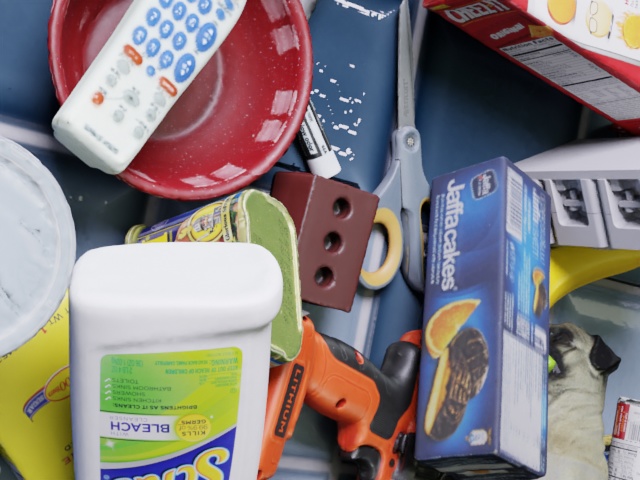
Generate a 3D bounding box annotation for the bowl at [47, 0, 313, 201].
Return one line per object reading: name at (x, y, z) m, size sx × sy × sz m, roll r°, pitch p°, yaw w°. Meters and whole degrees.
bowl at (-0.085, -0.103, 0.615) m, size 0.161 × 0.055 × 0.162 m, roll -2°, pitch 93°, yaw -31°

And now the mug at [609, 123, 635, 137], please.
mug at (0.276, -0.049, 0.802) m, size 0.093 × 0.117 × 0.081 m, roll -14°, pitch 104°, yaw -31°

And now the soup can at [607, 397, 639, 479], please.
soup can at (0.231, 0.165, 0.737) m, size 0.068 × 0.069 × 0.102 m, roll 14°, pitch 84°, yaw -31°

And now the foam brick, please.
foam brick at (-0.004, 0.001, 0.671) m, size 0.052 × 0.051 × 0.078 m, roll 17°, pitch 83°, yaw -31°

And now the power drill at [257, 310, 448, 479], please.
power drill at (0.011, 0.129, 0.665) m, size 0.187 × 0.057 × 0.184 m, roll 27°, pitch 71°, yaw -44°

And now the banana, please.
banana at (0.176, 0.034, 0.772) m, size 0.197 × 0.070 × 0.037 m, roll -36°, pitch 155°, yaw -43°

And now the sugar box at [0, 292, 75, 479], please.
sugar box at (-0.127, 0.115, 0.607) m, size 0.093 × 0.048 × 0.176 m, roll -38°, pitch 110°, yaw -24°

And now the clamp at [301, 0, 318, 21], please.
clamp at (0.027, -0.235, 0.686) m, size 0.164 × 0.036 × 0.210 m, roll -21°, pitch 100°, yaw -25°

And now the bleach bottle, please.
bleach bottle at (-0.073, 0.126, 0.547) m, size 0.102 × 0.068 × 0.251 m, roll -1°, pitch 115°, yaw -6°

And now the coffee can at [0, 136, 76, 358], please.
coffee can at (-0.188, 0.000, 0.509) m, size 0.102 × 0.141 × 0.103 m, roll -2°, pitch 93°, yaw -31°

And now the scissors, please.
scissors at (0.044, -0.054, 0.718) m, size 0.096 × 0.016 × 0.202 m, roll -21°, pitch 103°, yaw -30°

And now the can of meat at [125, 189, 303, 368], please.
can of meat at (-0.059, 0.030, 0.597) m, size 0.057 × 0.084 × 0.102 m, roll 31°, pitch 47°, yaw -52°

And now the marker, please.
marker at (-0.018, -0.095, 0.677) m, size 0.020 × 0.020 × 0.121 m, roll -32°, pitch 108°, yaw -26°

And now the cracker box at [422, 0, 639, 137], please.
cracker box at (0.184, -0.185, 0.716) m, size 0.213 × 0.072 × 0.164 m, roll 24°, pitch 76°, yaw -29°
